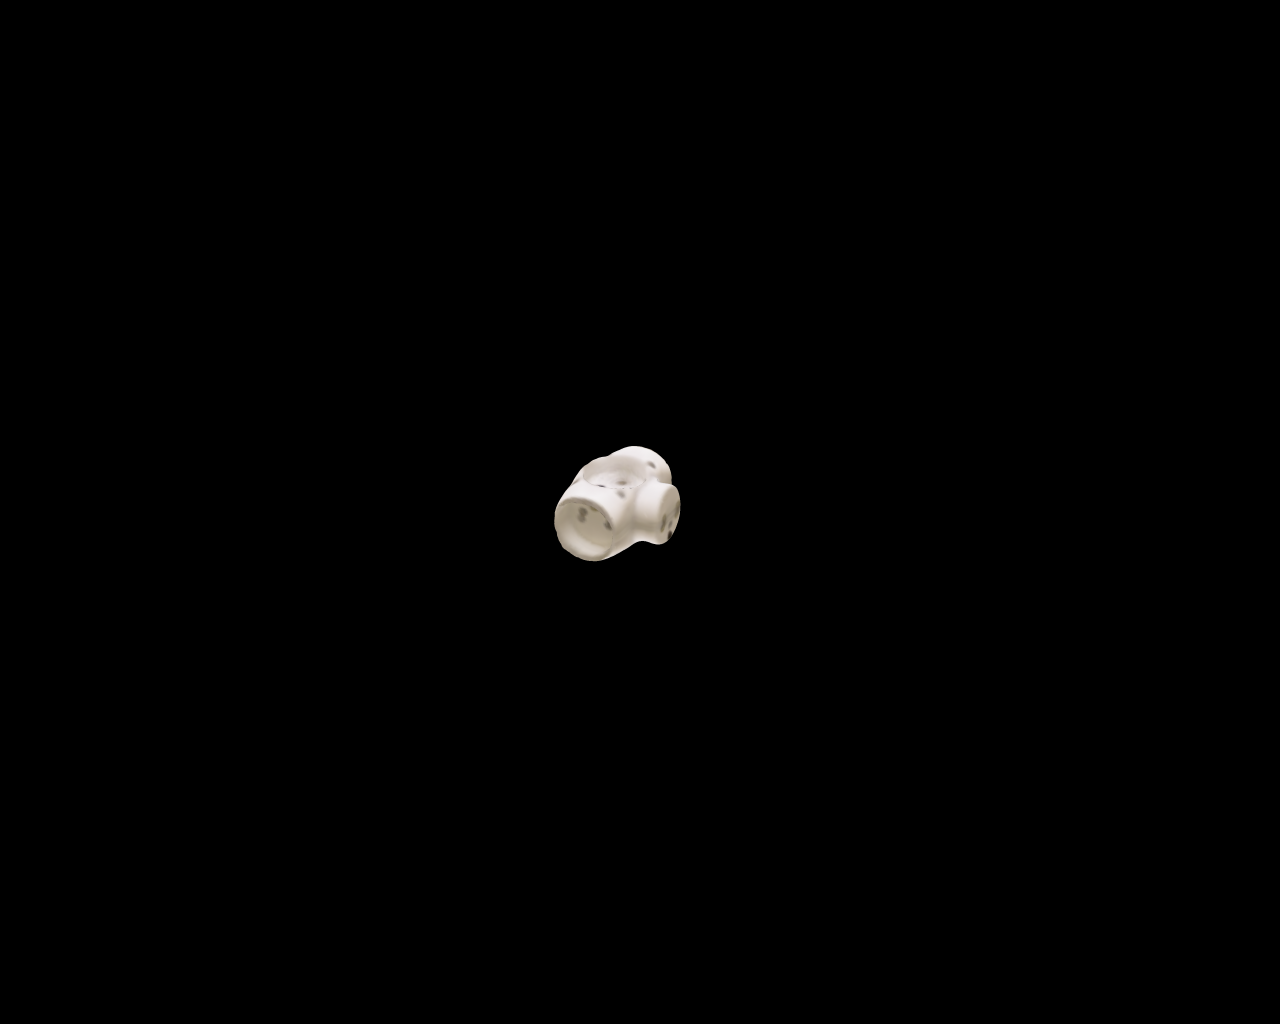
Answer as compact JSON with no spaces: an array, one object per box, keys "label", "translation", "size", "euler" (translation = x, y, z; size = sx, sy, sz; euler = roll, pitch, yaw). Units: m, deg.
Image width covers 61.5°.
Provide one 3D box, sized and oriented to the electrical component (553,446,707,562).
[{"label":"electrical component","translation":[0.001,-0.003,0.650],"size":[0.079,0.044,0.077],"euler":[14,32,24]}]
